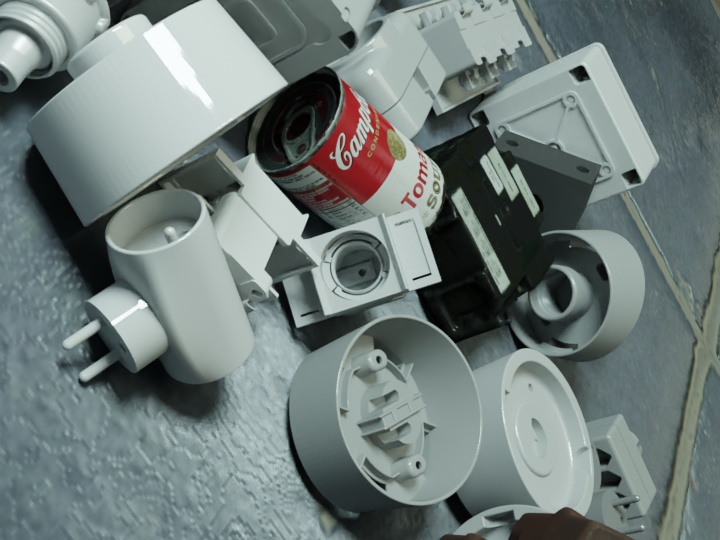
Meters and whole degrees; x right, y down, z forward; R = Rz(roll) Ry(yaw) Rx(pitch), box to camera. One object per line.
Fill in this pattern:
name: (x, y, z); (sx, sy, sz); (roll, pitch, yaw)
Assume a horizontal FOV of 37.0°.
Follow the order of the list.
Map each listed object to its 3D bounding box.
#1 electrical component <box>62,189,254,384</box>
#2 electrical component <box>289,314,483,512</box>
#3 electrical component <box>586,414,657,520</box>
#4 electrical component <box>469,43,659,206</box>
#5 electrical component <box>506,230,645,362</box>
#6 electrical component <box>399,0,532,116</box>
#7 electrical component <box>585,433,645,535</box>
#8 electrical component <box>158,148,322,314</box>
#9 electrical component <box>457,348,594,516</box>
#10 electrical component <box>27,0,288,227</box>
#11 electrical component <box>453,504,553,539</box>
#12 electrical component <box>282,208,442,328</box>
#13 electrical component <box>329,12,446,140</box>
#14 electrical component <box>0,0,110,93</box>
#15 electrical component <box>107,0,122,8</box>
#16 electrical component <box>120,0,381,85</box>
electrical component: (-0.090, 0.017, 0.461); (0.079, 0.044, 0.077); (-36, 134, -24)
electrical component: (0.013, 0.077, 0.564); (0.099, 0.064, 0.099); (32, 47, -42)
electrical component: (0.186, 0.140, 0.795); (0.077, 0.047, 0.065); (-33, 100, -57)
electrical component: (0.160, -0.105, 0.846); (0.108, 0.109, 0.056); (60, 36, -13)
electrical component: (0.155, 0.017, 0.779); (0.064, 0.099, 0.099); (6, 67, -47)
electrical component: (0.077, -0.169, 0.804); (0.121, 0.063, 0.078); (-36, 102, -57)
electrical component: (0.151, 0.166, 0.705); (0.052, 0.074, 0.138); (27, 50, -46)
electrical component: (-0.063, -0.015, 0.530); (0.081, 0.042, 0.063); (48, 39, -27)
electrical component: (0.091, 0.108, 0.664); (0.108, 0.060, 0.108); (32, 47, -42)
electrical component: (-0.092, -0.074, 0.465); (0.060, 0.108, 0.108); (55, 34, -9)
electrical component: (0.097, 0.186, 0.588); (0.060, 0.108, 0.108); (29, 49, -53)
electrical component: (0.000, 0.000, 0.584); (0.064, 0.081, 0.042); (41, 32, -82)
electrical component: (0.011, -0.121, 0.687); (0.059, 0.054, 0.095); (53, 36, -22)
electrical component: (-0.141, -0.103, 0.466); (0.048, 0.048, 0.062); (47, 46, -29)
electrical component: (-0.122, -0.172, 0.474); (0.109, 0.109, 0.056); (7, 68, -54)
electrical component: (-0.054, -0.137, 0.548); (0.078, 0.113, 0.057); (48, 41, -29)
